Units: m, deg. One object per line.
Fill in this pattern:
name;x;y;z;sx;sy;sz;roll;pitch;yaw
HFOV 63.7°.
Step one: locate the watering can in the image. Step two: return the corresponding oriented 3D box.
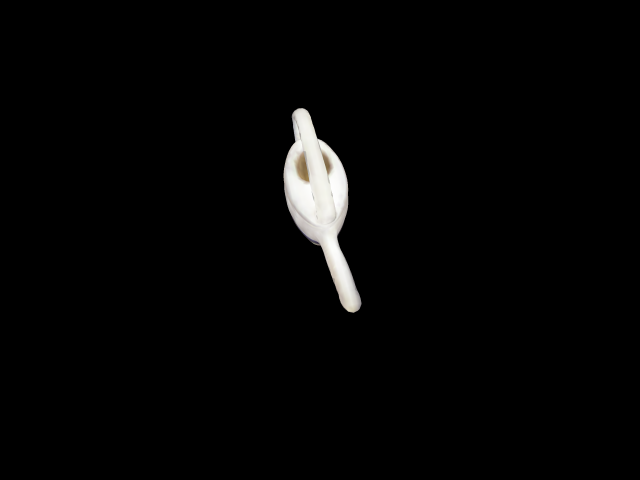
watering can;0.003;-0.043;0.850;0.104;0.352;0.221;-13;-15;-3
